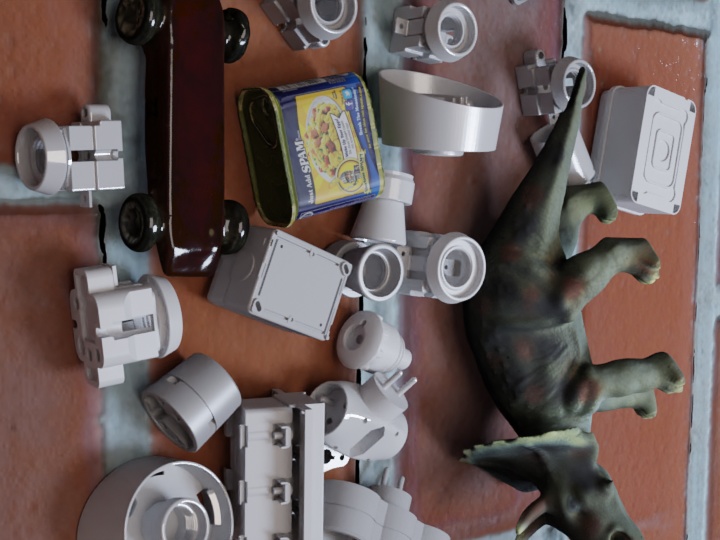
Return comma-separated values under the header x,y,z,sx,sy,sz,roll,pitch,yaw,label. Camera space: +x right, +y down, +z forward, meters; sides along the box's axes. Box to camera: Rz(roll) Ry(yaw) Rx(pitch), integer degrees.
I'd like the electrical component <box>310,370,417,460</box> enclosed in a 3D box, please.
x,y,z,sx,sy,sz,roll,pitch,yaw,label
0.010,0.106,0.834,0.079,0.043,0.077,-44,137,16,electrical component

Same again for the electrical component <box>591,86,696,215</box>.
x,y,z,sx,sy,sz,roll,pitch,yaw,label
0.264,-0.112,1.017,0.078,0.057,0.113,11,87,-37,electrical component

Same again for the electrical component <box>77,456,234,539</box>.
x,y,z,sx,sy,sz,roll,pitch,yaw,label
-0.140,0.180,0.751,0.099,0.064,0.099,10,76,-43,electrical component

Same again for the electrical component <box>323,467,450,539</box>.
x,y,z,sx,sy,sz,roll,pitch,yaw,label
0.020,0.197,0.867,0.138,0.052,0.073,36,55,-33,electrical component

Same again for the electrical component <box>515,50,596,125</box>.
x,y,z,sx,sy,sz,roll,pitch,yaw,label
0.172,-0.161,0.944,0.048,0.055,0.066,-21,107,-34,electrical component

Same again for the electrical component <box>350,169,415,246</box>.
x,y,z,sx,sy,sz,roll,pitch,yaw,label
0.018,-0.049,0.845,0.045,0.045,0.055,10,88,-37,electrical component

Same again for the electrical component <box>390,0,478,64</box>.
x,y,z,sx,sy,sz,roll,pitch,yaw,label
0.060,-0.188,0.856,0.066,0.055,0.048,7,90,-37,electrical component

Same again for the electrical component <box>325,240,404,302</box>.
x,y,z,sx,sy,sz,roll,pitch,yaw,label
0.000,0.000,0.830,0.045,0.055,0.045,-4,97,-37,electrical component

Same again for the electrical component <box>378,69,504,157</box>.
x,y,z,sx,sy,sz,roll,pitch,yaw,label
0.062,-0.123,0.842,0.099,0.099,0.064,-5,104,-37,electrical component

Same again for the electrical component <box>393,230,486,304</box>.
x,y,z,sx,sy,sz,roll,pitch,yaw,label
0.064,-0.003,0.877,0.078,0.057,0.058,7,90,-37,electrical component

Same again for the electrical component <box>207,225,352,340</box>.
x,y,z,sx,sy,sz,roll,pitch,yaw,label
-0.056,0.010,0.789,0.096,0.061,0.061,25,80,-44,electrical component

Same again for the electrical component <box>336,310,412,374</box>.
x,y,z,sx,sy,sz,roll,pitch,yaw,label
0.016,0.062,0.855,0.062,0.048,0.048,28,78,-42,electrical component

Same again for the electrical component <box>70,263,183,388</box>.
x,y,z,sx,sy,sz,roll,pitch,yaw,label
-0.155,0.034,0.716,0.057,0.058,0.078,-10,100,-33,electrical component

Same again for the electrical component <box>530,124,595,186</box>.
x,y,z,sx,sy,sz,roll,pitch,yaw,label
0.188,-0.090,0.970,0.043,0.043,0.081,-39,116,-28,electrical component

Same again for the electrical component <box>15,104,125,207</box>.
x,y,z,sx,sy,sz,roll,pitch,yaw,label
-0.186,-0.073,0.690,0.055,0.048,0.066,-8,100,-44,electrical component

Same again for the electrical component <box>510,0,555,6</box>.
x,y,z,sx,sy,sz,roll,pitch,yaw,label
0.164,-0.288,0.929,0.100,0.048,0.099,-34,113,-29,electrical component

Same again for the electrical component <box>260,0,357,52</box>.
x,y,z,sx,sy,sz,roll,pitch,yaw,label
-0.035,-0.191,0.785,0.048,0.055,0.066,-52,121,-21,electrical component

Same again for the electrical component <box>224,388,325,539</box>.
x,y,z,sx,sy,sz,roll,pitch,yaw,label
-0.063,0.155,0.787,0.063,0.079,0.121,-1,95,-22,electrical component

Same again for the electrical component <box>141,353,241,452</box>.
x,y,z,sx,sy,sz,roll,pitch,yaw,label
-0.117,0.091,0.752,0.047,0.055,0.055,-42,117,-31,electrical component
